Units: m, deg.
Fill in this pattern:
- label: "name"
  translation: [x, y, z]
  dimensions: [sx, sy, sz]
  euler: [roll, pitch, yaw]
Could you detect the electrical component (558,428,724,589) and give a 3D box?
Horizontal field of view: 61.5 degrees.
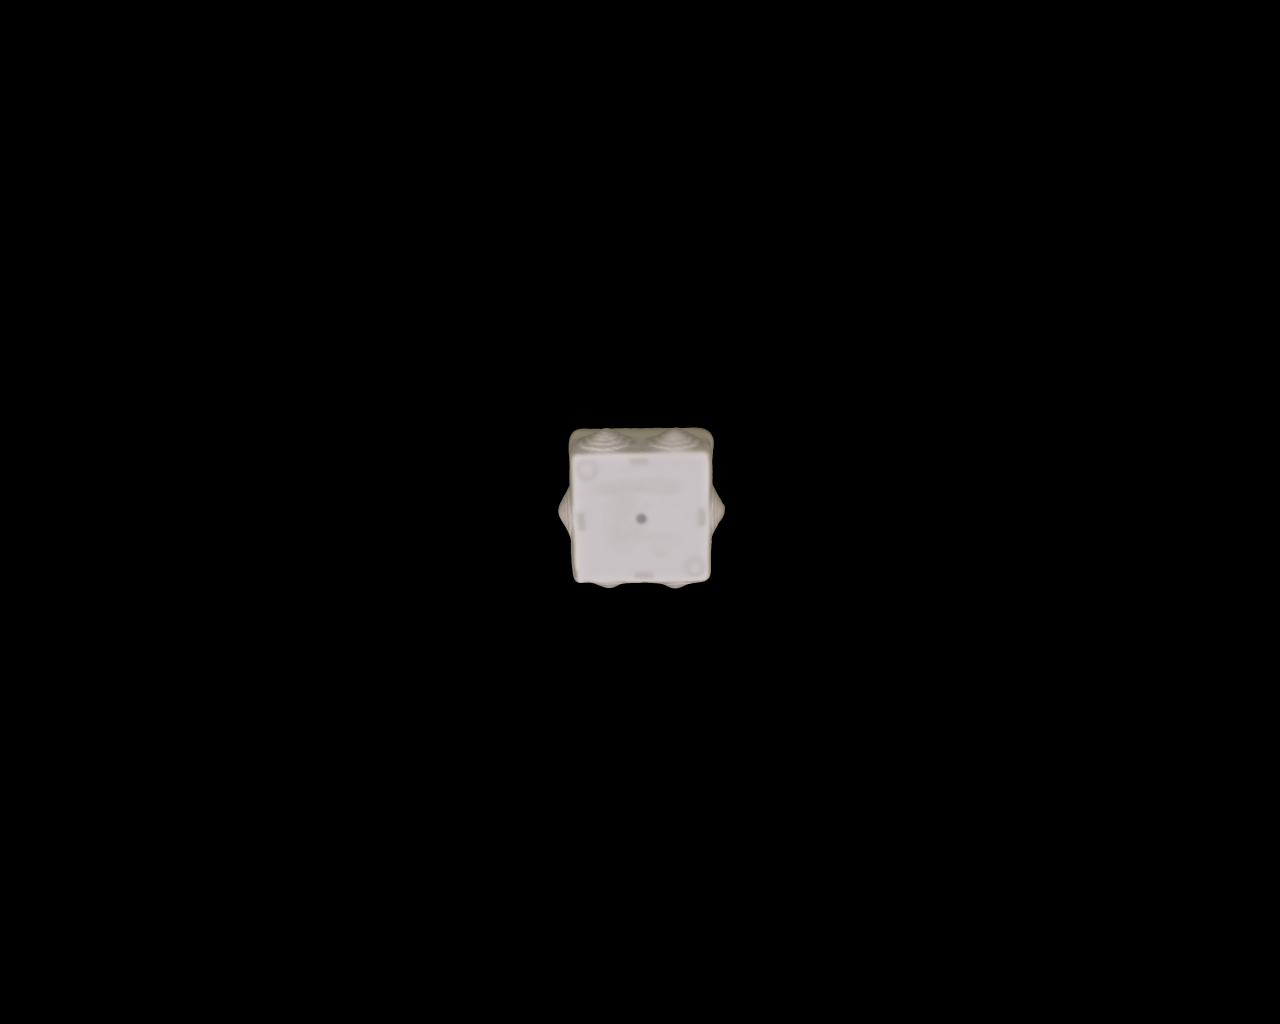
- label: "electrical component"
  translation: [0.001, -0.003, 0.650]
  dimensions: [0.100, 0.099, 0.048]
  euler: [0, 17, 0]
